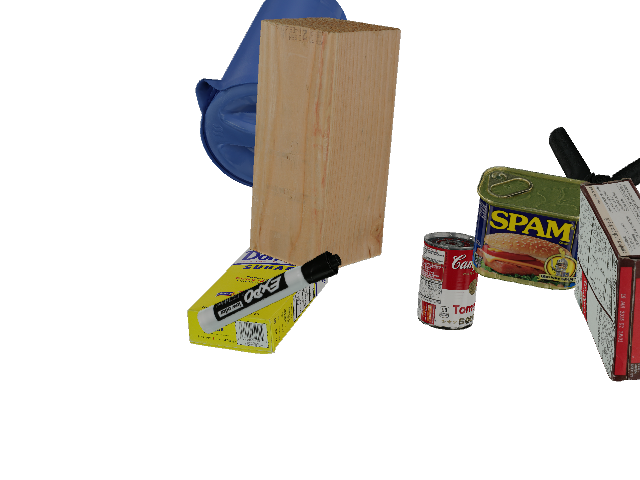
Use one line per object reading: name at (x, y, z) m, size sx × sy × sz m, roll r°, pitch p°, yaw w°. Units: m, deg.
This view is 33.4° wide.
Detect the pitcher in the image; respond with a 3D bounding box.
pitcher at (-0.030, -0.170, 1.159) m, size 0.145 × 0.149 × 0.242 m, roll -4°, pitch 39°, yaw 16°

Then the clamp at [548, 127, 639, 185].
clamp at (0.281, -0.058, 1.124) m, size 0.120 × 0.039 × 0.171 m, roll 17°, pitch 46°, yaw 20°

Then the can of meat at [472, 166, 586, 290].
can of meat at (0.184, -0.009, 0.925) m, size 0.102 × 0.084 × 0.057 m, roll 11°, pitch 38°, yaw 13°

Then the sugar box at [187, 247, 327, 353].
sugar box at (-0.062, 0.057, 1.133) m, size 0.093 × 0.048 × 0.176 m, roll 6°, pitch 27°, yaw 17°

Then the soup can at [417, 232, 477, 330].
soup can at (0.152, 0.048, 1.262) m, size 0.068 × 0.102 × 0.068 m, roll 3°, pitch 15°, yaw -1°

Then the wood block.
wood block at (0.002, -0.088, 0.945) m, size 0.090 × 0.206 × 0.090 m, roll 18°, pitch 23°, yaw 38°

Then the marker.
marker at (-0.038, 0.038, 0.798) m, size 0.121 × 0.020 × 0.020 m, roll -25°, pitch -9°, yaw 19°

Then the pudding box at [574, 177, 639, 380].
pudding box at (0.193, 0.023, 0.686) m, size 0.039 × 0.090 × 0.113 m, roll -4°, pitch 27°, yaw 1°
